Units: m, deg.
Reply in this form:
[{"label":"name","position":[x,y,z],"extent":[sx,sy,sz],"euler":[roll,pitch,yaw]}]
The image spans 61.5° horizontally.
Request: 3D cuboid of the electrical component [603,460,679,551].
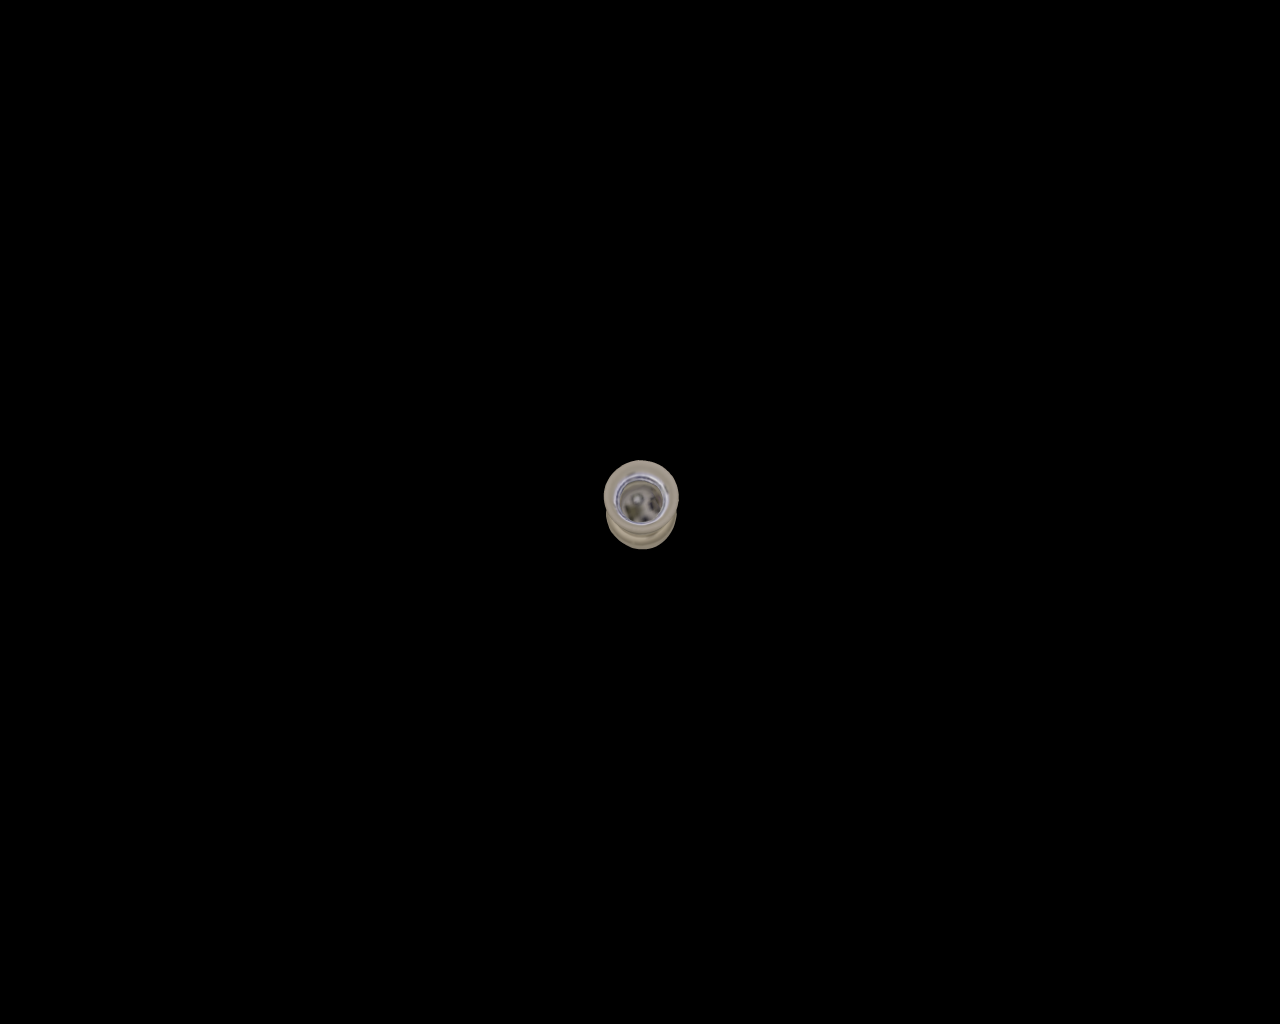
[{"label":"electrical component","position":[0.001,-0.003,0.650],"extent":[0.045,0.045,0.055],"euler":[0,-15,0]}]
